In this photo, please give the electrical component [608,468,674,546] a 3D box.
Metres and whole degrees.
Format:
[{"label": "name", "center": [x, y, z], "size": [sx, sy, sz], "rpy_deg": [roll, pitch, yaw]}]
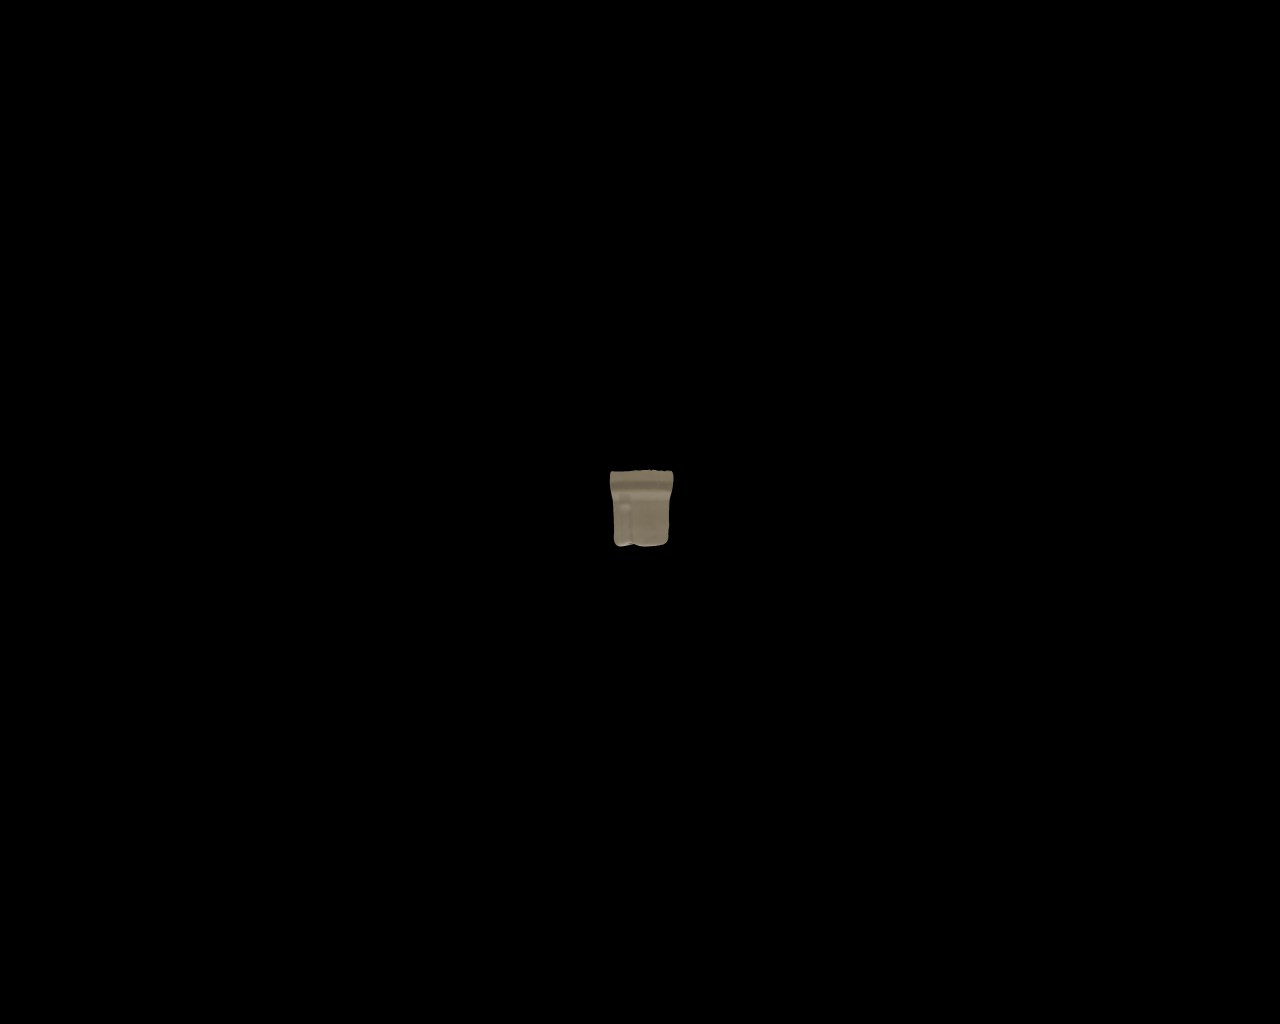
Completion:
[{"label": "electrical component", "center": [0.001, -0.003, 0.650], "size": [0.040, 0.046, 0.040], "rpy_deg": [0, -2, 0]}]
